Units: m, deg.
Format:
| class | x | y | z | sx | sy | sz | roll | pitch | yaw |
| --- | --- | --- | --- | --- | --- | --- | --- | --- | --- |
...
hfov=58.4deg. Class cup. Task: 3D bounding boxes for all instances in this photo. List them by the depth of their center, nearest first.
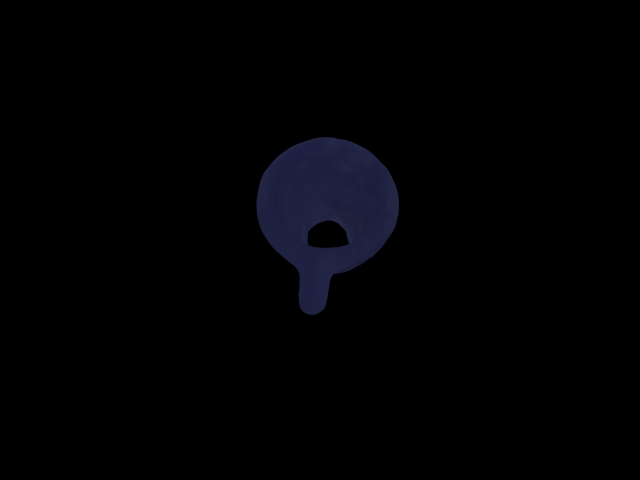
| class | x | y | z | sx | sy | sz | roll | pitch | yaw |
| --- | --- | --- | --- | --- | --- | --- | --- | --- | --- |
| cup | 0.004 | 0.001 | 0.400 | 0.091 | 0.095 | 0.118 | 7 | 70 | 3 |
